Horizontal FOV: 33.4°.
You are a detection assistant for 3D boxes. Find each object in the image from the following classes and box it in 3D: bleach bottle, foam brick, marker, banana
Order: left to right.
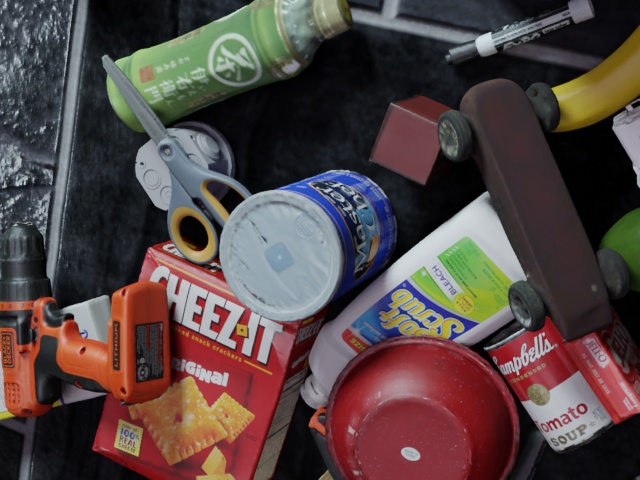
[{"bbox_3d":[0.081,0.071,0.899,0.251,0.068,0.102,-42,87,27],"label":"bleach bottle"},{"bbox_3d":[0.082,-0.081,0.859,0.051,0.078,0.053,26,111,15],"label":"foam brick"},{"bbox_3d":[0.156,-0.163,0.844,0.121,0.020,0.020,-18,93,25],"label":"marker"},{"bbox_3d":[0.222,-0.136,0.811,0.198,0.037,0.069,-33,89,25],"label":"banana"}]

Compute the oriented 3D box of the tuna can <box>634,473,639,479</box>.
[{"bbox_3d":[0.288,0.222,0.857,0.086,0.033,0.086,5,102,22],"label":"tuna can"}]

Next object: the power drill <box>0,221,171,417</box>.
[{"bbox_3d":[-0.221,0.073,0.965,0.188,0.057,0.184,-1,94,36],"label":"power drill"}]

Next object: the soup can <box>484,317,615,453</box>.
[{"bbox_3d":[0.188,0.111,0.858,0.069,0.068,0.102,-35,87,24],"label":"soup can"}]

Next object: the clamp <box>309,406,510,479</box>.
[{"bbox_3d":[0.062,0.207,0.913,0.171,0.039,0.120,26,101,12],"label":"clamp"}]

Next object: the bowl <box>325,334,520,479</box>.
[{"bbox_3d":[0.077,0.160,0.852,0.162,0.055,0.162,2,101,12],"label":"bowl"}]

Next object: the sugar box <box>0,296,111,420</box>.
[{"bbox_3d":[-0.277,0.121,1.065,0.176,0.048,0.093,-15,93,21],"label":"sugar box"}]

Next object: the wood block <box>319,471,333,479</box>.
[{"bbox_3d":[-0.023,0.308,0.972,0.091,0.090,0.206,43,113,10],"label":"wood block"}]

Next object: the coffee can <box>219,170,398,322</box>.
[{"bbox_3d":[-0.006,0.001,0.876,0.103,0.140,0.103,4,102,21],"label":"coffee can"}]

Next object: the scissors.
[{"bbox_3d":[-0.135,-0.059,0.923,0.202,0.016,0.096,41,115,0],"label":"scissors"}]

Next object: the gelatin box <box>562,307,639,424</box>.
[{"bbox_3d":[0.226,0.093,0.827,0.030,0.089,0.073,-34,86,25],"label":"gelatin box"}]

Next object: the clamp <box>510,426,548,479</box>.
[{"bbox_3d":[0.162,0.276,0.915,0.210,0.036,0.164,-41,75,24],"label":"clamp"}]

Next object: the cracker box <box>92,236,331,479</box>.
[{"bbox_3d":[-0.104,0.128,0.979,0.164,0.072,0.214,23,108,17],"label":"cracker box"}]
